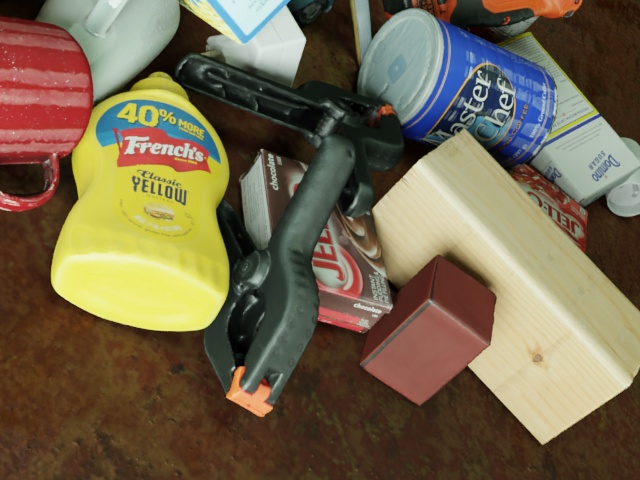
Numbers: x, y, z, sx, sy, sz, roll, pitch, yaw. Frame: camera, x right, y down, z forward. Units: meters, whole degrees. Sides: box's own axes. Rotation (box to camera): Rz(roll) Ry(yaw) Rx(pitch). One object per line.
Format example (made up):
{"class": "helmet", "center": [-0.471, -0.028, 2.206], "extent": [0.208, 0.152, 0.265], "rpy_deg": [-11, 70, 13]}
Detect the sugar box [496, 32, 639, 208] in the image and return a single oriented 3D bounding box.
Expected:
{"class": "sugar box", "center": [0.217, -0.113, 1.027], "extent": [0.093, 0.048, 0.176], "rpy_deg": [-27, 75, -31]}

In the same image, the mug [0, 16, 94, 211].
{"class": "mug", "center": [-0.177, -0.072, 0.591], "extent": [0.081, 0.093, 0.117], "rpy_deg": [-7, 73, -53]}

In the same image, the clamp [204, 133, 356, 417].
{"class": "clamp", "center": [-0.024, 0.015, 0.625], "extent": [0.039, 0.120, 0.171], "rpy_deg": [27, 42, -34]}

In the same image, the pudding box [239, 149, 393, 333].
{"class": "pudding box", "center": [-0.005, 0.001, 0.719], "extent": [0.089, 0.039, 0.113], "rpy_deg": [18, 42, -31]}

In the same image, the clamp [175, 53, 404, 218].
{"class": "clamp", "center": [-0.002, -0.087, 0.768], "extent": [0.164, 0.036, 0.209], "rpy_deg": [37, 22, 9]}

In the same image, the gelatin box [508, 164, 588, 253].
{"class": "gelatin box", "center": [0.195, -0.022, 0.943], "extent": [0.089, 0.030, 0.073], "rpy_deg": [36, 36, -9]}

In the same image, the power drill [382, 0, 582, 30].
{"class": "power drill", "center": [0.141, -0.250, 0.969], "extent": [0.187, 0.184, 0.057], "rpy_deg": [-19, 23, -15]}

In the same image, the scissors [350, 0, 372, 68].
{"class": "scissors", "center": [0.030, -0.250, 0.919], "extent": [0.016, 0.202, 0.096], "rpy_deg": [-7, 23, 0]}

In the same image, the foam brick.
{"class": "foam brick", "center": [0.072, 0.059, 0.701], "extent": [0.051, 0.078, 0.053], "rpy_deg": [34, 37, -10]}

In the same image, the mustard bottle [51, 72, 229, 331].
{"class": "mustard bottle", "center": [-0.102, -0.037, 0.646], "extent": [0.096, 0.058, 0.191], "rpy_deg": [15, 43, -18]}

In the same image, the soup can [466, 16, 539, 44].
{"class": "soup can", "center": [0.183, -0.234, 1.085], "extent": [0.068, 0.102, 0.068], "rpy_deg": [26, 39, -23]}

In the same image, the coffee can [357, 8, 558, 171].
{"class": "coffee can", "center": [0.117, -0.125, 0.910], "extent": [0.140, 0.103, 0.103], "rpy_deg": [16, 44, -33]}

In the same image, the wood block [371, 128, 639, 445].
{"class": "wood block", "center": [0.132, 0.032, 0.776], "extent": [0.206, 0.091, 0.090], "rpy_deg": [48, 37, 5]}
